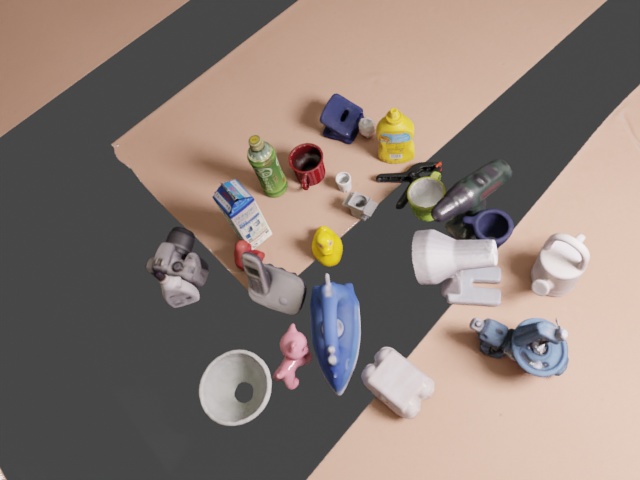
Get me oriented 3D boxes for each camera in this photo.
[{"bbox_3d":[-0.356,0.037,1.452,0.143,0.101,0.137,9,66,14],"label":"camera"}]

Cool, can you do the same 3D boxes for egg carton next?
[{"bbox_3d":[0.168,0.311,1.248,0.150,0.069,0.107,35,75,23],"label":"egg carton"}]

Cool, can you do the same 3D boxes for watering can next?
[{"bbox_3d":[0.523,0.052,1.242,0.100,0.194,0.173,15,68,17],"label":"watering can"}]

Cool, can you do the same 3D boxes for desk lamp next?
[{"bbox_3d":[0.306,0.057,1.266,0.203,0.214,0.118,2,65,11],"label":"desk lamp"}]

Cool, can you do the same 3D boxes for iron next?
[{"bbox_3d":[0.030,0.206,1.282,0.118,0.142,0.258,-7,64,7],"label":"iron"}]

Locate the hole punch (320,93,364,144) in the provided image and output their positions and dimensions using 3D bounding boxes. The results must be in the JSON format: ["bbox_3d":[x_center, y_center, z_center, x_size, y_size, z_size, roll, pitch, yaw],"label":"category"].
[{"bbox_3d":[0.063,-0.333,1.564,0.101,0.091,0.109,20,70,18],"label":"hole punch"}]

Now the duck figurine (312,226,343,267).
[{"bbox_3d":[0.013,0.005,1.413,0.077,0.086,0.104,-15,63,3],"label":"duck figurine"}]

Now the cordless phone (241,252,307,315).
[{"bbox_3d":[-0.111,0.095,1.335,0.147,0.185,0.094,15,68,17],"label":"cordless phone"}]

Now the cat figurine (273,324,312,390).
[{"bbox_3d":[-0.066,0.260,1.286,0.067,0.118,0.128,21,70,19],"label":"cat figurine"}]

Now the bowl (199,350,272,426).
[{"bbox_3d":[-0.182,0.339,1.292,0.167,0.075,0.167,-4,64,8],"label":"bowl"}]

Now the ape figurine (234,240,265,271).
[{"bbox_3d":[-0.186,0.031,1.431,0.076,0.092,0.077,-40,64,-10],"label":"ape figurine"}]

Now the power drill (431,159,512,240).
[{"bbox_3d":[0.345,-0.079,1.328,0.230,0.209,0.075,-41,65,-10],"label":"power drill"}]

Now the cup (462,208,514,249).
[{"bbox_3d":[0.391,-0.018,1.354,0.117,0.095,0.092,15,68,16],"label":"cup"}]

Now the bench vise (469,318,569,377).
[{"bbox_3d":[0.413,0.211,1.170,0.207,0.220,0.121,2,65,11],"label":"bench vise"}]

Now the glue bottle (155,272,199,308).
[{"bbox_3d":[-0.353,0.113,1.374,0.078,0.173,0.037,-16,63,2],"label":"glue bottle"}]
